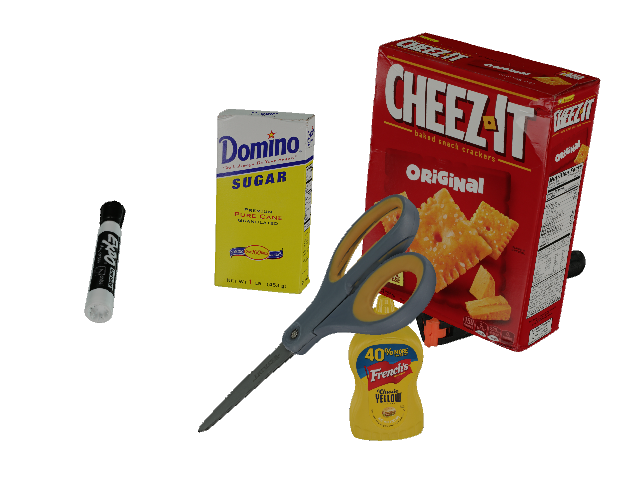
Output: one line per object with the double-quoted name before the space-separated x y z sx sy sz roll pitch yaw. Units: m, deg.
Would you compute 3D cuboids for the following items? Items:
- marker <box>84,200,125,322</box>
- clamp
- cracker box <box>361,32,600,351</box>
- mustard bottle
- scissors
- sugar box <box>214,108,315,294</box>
"marker" -0.153 0.011 0.764 0.020 0.020 0.121 0 39 -5
"clamp" 0.140 0.037 1.026 0.165 0.036 0.209 18 33 31
"cracker box" 0.117 -0.039 0.844 0.164 0.214 0.071 24 33 36
"mustard bottle" 0.085 0.162 1.379 0.096 0.192 0.058 -2 17 -2
"scissors" 0.000 0.062 0.642 0.016 0.202 0.096 31 8 -36
"sugar box" -0.056 -0.039 1.062 0.093 0.176 0.048 4 16 11
